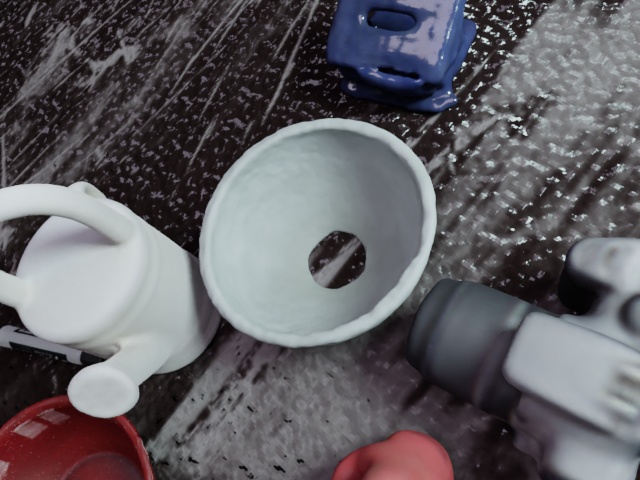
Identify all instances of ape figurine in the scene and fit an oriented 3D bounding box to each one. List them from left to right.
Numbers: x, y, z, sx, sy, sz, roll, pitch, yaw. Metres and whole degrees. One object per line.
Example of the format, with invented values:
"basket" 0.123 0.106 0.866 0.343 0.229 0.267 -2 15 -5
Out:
"ape figurine" 0.042 0.145 0.324 0.077 0.092 0.076 39 84 29

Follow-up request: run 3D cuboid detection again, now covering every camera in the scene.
"camera" 0.127 0.057 0.328 0.136 0.101 0.143 23 77 26

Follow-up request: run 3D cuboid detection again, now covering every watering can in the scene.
"watering can" -0.147 0.028 0.381 0.101 0.194 0.172 -47 61 -5

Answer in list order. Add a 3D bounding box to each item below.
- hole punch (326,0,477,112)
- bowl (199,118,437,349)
"hole punch" 0.064 -0.167 0.452 0.108 0.091 0.101 18 75 25
"bowl" 0.004 0.001 0.409 0.167 0.075 0.167 -7 66 16
